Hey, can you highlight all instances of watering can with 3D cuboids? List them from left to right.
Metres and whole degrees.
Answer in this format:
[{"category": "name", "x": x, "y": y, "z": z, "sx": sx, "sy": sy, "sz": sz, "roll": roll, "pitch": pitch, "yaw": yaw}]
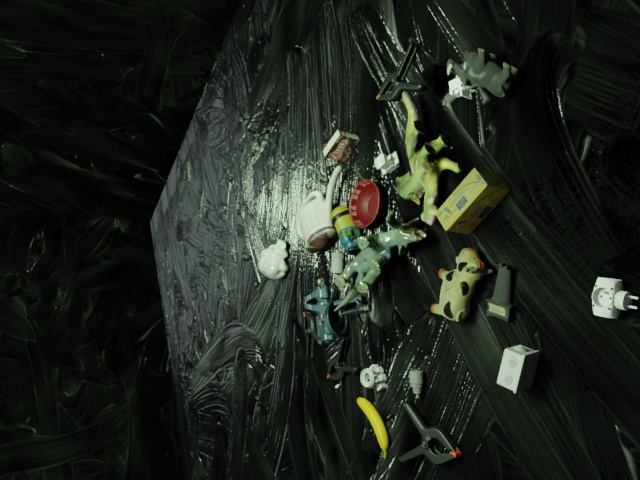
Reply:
[{"category": "watering can", "x": 0.006, "y": -0.095, "z": 1.889, "sx": 0.341, "sy": 0.104, "sz": 0.229, "roll": -49, "pitch": 47, "yaw": 41}]

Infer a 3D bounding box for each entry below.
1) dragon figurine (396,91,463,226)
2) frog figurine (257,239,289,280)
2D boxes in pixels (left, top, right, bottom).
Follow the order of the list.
[{"category": "dragon figurine", "x": 0.278, "y": -0.222, "z": 1.520, "sx": 0.237, "sy": 0.122, "sz": 0.419, "roll": -58, "pitch": 38, "yaw": 44}, {"category": "frog figurine", "x": -0.183, "y": 0.083, "z": 2.134, "sx": 0.138, "sy": 0.123, "sz": 0.157, "roll": 41, "pitch": 113, "yaw": 14}]
